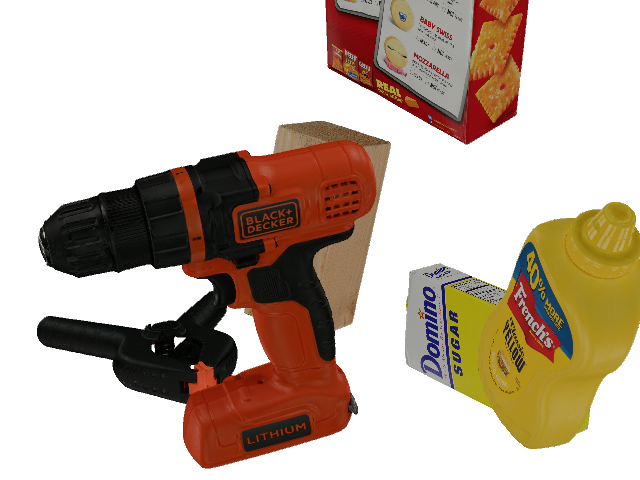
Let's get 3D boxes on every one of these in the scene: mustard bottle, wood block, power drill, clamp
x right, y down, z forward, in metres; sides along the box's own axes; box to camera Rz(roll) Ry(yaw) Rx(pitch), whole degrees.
[{"bbox_3d":[0.149,0.043,0.646,0.058,0.096,0.192,-5,-36,-13],"label":"mustard bottle"},{"bbox_3d":[-0.004,-0.013,1.121,0.090,0.206,0.090,21,20,28],"label":"wood block"},{"bbox_3d":[-0.054,0.041,0.610,0.184,0.188,0.057,-12,34,-12],"label":"power drill"},{"bbox_3d":[-0.116,0.081,0.845,0.164,0.036,0.210,-11,16,-30],"label":"clamp"}]

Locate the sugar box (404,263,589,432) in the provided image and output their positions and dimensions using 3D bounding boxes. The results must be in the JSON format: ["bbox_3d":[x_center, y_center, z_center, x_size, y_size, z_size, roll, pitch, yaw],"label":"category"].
[{"bbox_3d":[0.144,0.089,0.890,0.048,0.093,0.176,-14,23,-39],"label":"sugar box"}]

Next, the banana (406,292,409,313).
[{"bbox_3d":[0.135,0.095,1.208,0.069,0.037,0.198,5,23,-24],"label":"banana"}]

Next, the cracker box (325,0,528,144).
[{"bbox_3d":[0.080,-0.205,0.821,0.072,0.214,0.164,-31,48,-30],"label":"cracker box"}]
